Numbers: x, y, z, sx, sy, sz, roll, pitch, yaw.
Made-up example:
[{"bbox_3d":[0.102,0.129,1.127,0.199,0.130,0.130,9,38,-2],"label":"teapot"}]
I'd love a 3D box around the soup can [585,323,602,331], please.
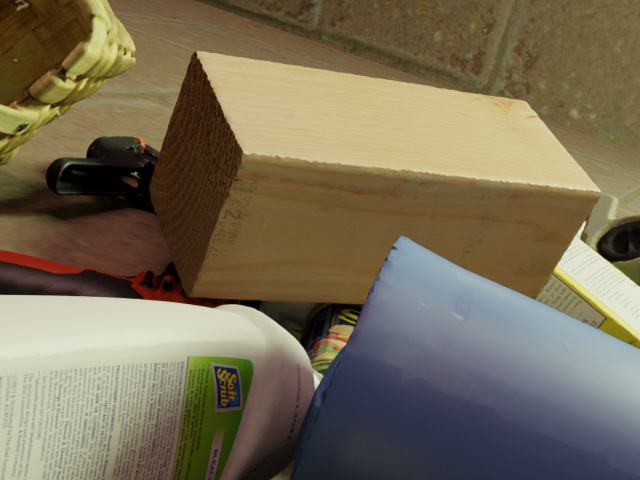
[{"bbox_3d":[0.131,0.087,0.515,0.069,0.068,0.102,29,-6,38],"label":"soup can"}]

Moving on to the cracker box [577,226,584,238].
[{"bbox_3d":[0.213,0.011,0.952,0.213,0.072,0.164,8,18,-35],"label":"cracker box"}]

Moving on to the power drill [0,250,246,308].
[{"bbox_3d":[-0.130,0.019,0.559,0.187,0.057,0.184,15,13,-5],"label":"power drill"}]

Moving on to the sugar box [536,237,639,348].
[{"bbox_3d":[0.201,0.066,0.690,0.176,0.048,0.093,44,27,17],"label":"sugar box"}]

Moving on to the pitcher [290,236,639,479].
[{"bbox_3d":[0.106,0.110,0.387,0.243,0.149,0.145,22,0,8],"label":"pitcher"}]

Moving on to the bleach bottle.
[{"bbox_3d":[-0.076,0.072,0.382,0.068,0.102,0.250,16,5,33],"label":"bleach bottle"}]

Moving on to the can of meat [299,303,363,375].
[{"bbox_3d":[0.034,0.077,0.535,0.102,0.057,0.084,17,17,1],"label":"can of meat"}]

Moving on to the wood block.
[{"bbox_3d":[0.027,-0.026,0.562,0.205,0.090,0.091,4,38,-28],"label":"wood block"}]

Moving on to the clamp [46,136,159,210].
[{"bbox_3d":[-0.123,-0.040,0.824,0.164,0.036,0.210,23,10,-14],"label":"clamp"}]
